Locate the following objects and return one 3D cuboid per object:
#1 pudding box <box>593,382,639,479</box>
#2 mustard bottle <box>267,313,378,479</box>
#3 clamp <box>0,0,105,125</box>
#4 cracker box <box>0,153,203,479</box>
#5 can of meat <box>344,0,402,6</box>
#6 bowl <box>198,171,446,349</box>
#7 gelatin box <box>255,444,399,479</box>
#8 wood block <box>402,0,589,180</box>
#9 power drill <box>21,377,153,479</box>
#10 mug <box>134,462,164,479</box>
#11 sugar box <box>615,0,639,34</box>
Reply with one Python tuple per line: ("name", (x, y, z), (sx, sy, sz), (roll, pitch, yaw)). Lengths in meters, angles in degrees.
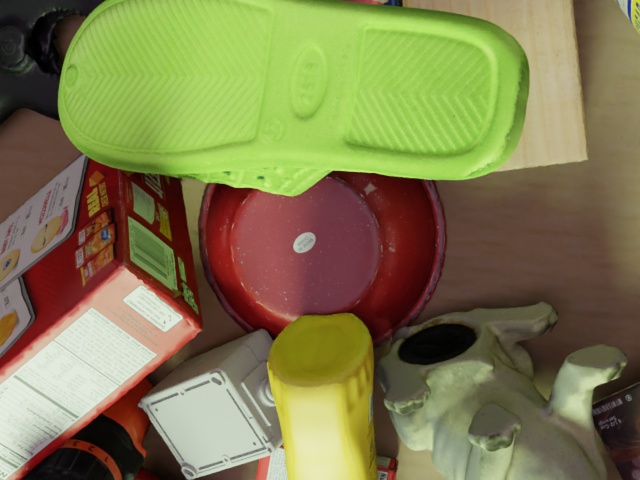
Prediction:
("pudding box", (0.224, 0.113, 0.610), (0.114, 0.039, 0.090), (-35, 74, 37))
("mustard bottle", (0.009, 0.145, 0.616), (0.058, 0.096, 0.191), (-5, 109, 5))
("clamp", (-0.190, -0.111, 0.676), (0.210, 0.036, 0.164), (5, 100, 19))
("cracker box", (-0.172, 0.052, 0.637), (0.214, 0.164, 0.072), (-40, 122, 13))
("can of meat", (0.001, -0.123, 0.640), (0.102, 0.057, 0.084), (-1, 95, 10))
("bowl", (-0.004, 0.001, 0.657), (0.162, 0.055, 0.162), (1, 97, 10))
("gelatin box", (0.001, 0.170, 0.690), (0.089, 0.030, 0.073), (10, 98, 8))
("wood block", (0.093, -0.143, 0.603), (0.090, 0.090, 0.206), (-7, 96, 11))
("power drill", (-0.189, 0.174, 0.656), (0.188, 0.184, 0.057), (-36, 101, 20))
("mug", (-0.103, 0.202, 0.671), (0.081, 0.117, 0.093), (28, 97, 0))
("sugar box", (0.207, -0.112, 0.585), (0.048, 0.093, 0.176), (-39, 89, 12))
